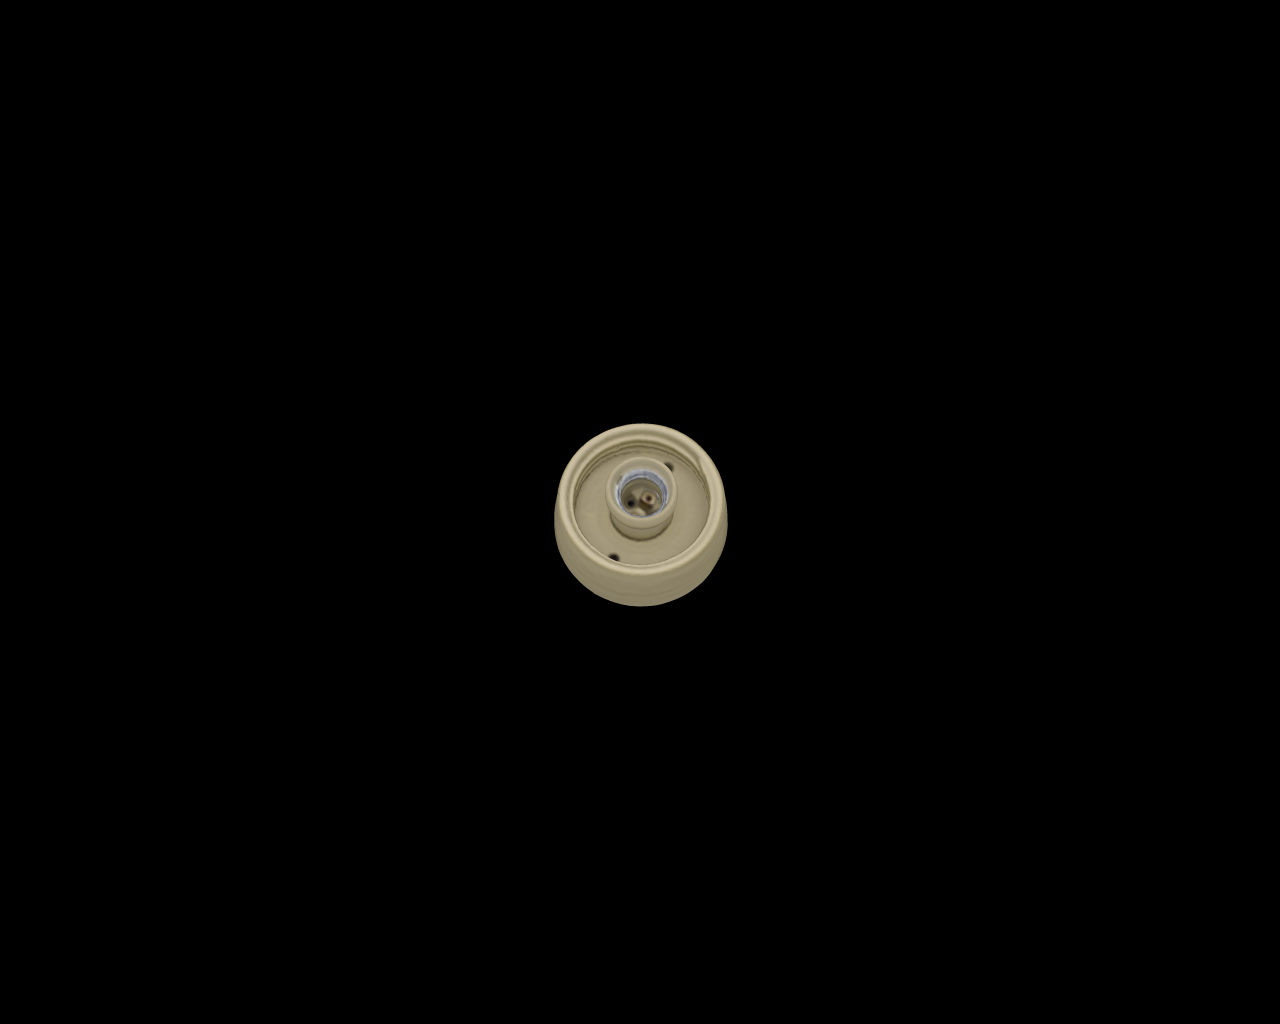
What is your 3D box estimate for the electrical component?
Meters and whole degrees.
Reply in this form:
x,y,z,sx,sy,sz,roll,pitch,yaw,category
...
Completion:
x,y,z,sx,sy,sz,roll,pitch,yaw,category
0.001,-0.003,0.650,0.108,0.108,0.060,0,-23,0,electrical component
